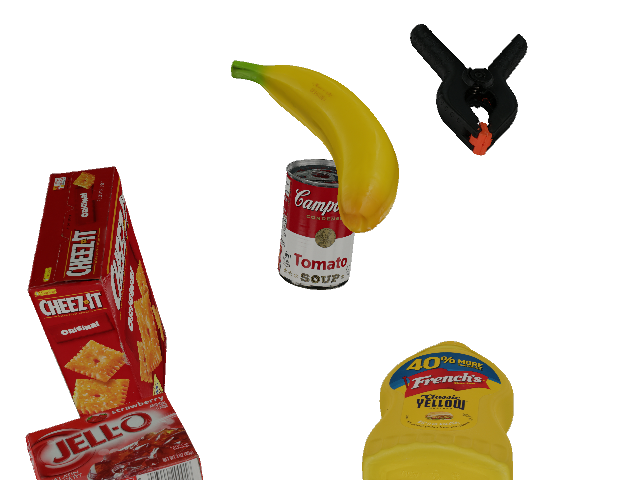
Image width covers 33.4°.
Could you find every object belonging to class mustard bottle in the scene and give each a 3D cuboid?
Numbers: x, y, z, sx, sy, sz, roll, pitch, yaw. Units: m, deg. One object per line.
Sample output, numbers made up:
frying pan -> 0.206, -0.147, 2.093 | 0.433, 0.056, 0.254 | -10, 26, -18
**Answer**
mustard bottle -> 0.089, 0.122, 0.759 | 0.096, 0.058, 0.191 | -1, 19, 11

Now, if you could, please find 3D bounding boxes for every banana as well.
banana -> 0.008, -0.063, 0.668 | 0.069, 0.037, 0.198 | -15, 38, -19

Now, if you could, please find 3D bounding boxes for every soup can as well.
soup can -> -0.002, -0.015, 0.960 | 0.068, 0.102, 0.068 | 5, 22, -2

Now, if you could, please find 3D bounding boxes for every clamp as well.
clamp -> 0.142, -0.156, 1.052 | 0.120, 0.171, 0.039 | 7, -44, 5

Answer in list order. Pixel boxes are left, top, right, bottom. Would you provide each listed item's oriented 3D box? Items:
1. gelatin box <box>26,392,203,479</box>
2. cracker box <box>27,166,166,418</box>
gelatin box -> -0.121, 0.129, 0.625 | 0.089, 0.030, 0.073 | -14, 27, -18
cracker box -> -0.197, 0.065, 0.983 | 0.072, 0.214, 0.164 | -8, 39, 0
